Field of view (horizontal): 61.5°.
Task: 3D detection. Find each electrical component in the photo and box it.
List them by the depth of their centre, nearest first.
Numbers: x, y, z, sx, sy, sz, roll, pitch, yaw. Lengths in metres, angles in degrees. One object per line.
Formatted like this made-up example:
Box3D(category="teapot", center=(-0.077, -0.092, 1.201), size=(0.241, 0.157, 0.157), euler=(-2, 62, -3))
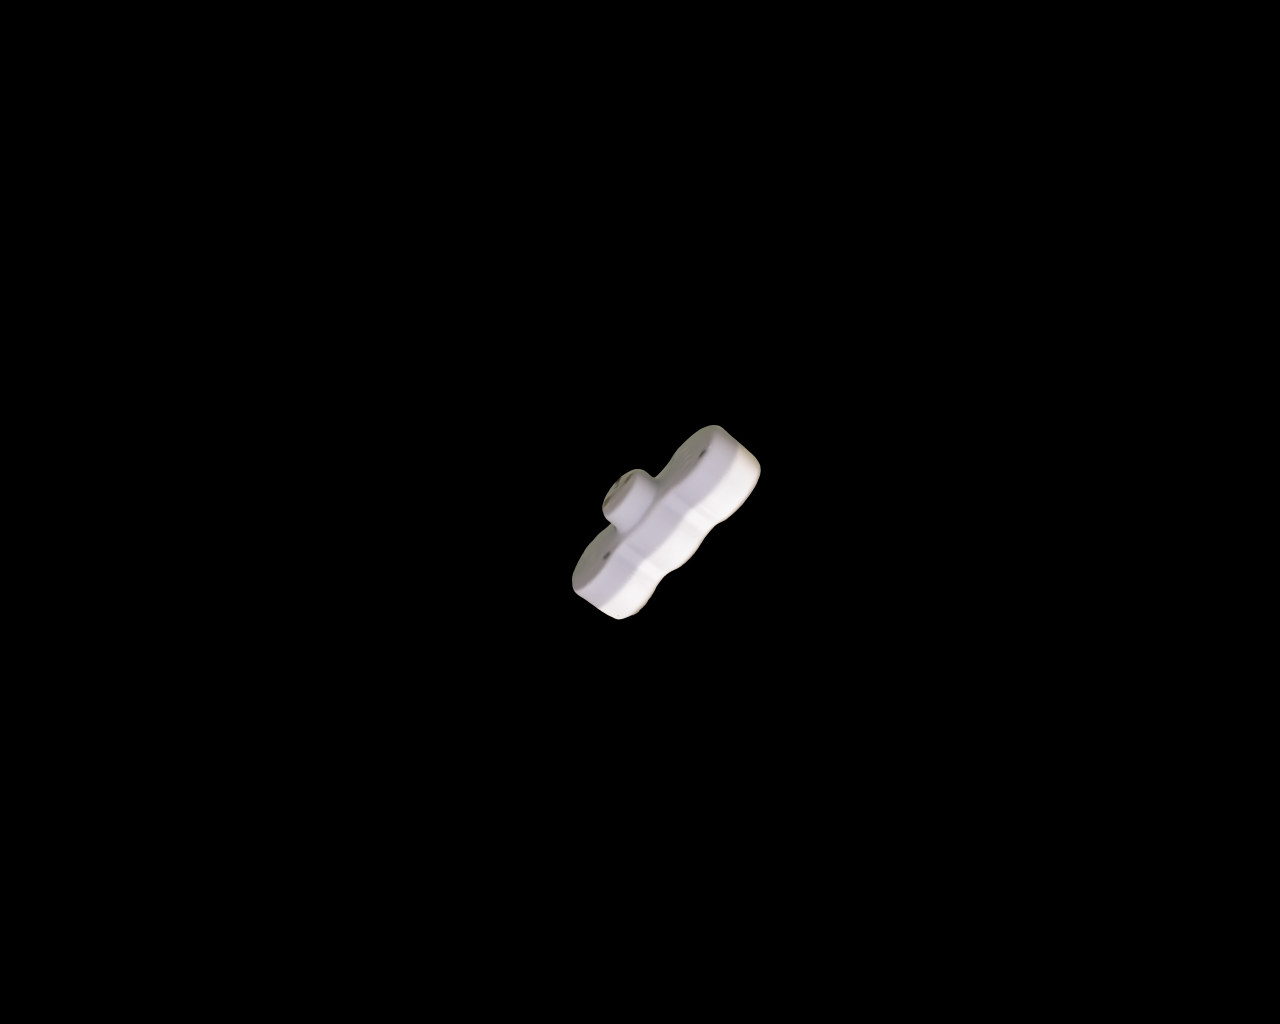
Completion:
Box3D(category="electrical component", center=(0.001, -0.003, 0.650), size=(0.073, 0.138, 0.052), euler=(38, 20, -16))
